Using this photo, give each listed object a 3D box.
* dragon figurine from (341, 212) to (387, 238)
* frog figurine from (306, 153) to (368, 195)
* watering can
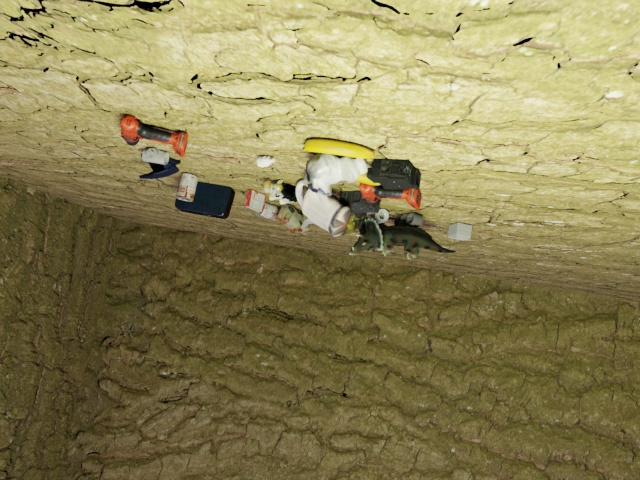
[{"bbox_3d":[0.175,-0.074,2.188,0.409,0.121,0.245,15,-172,-15],"label":"dragon figurine"},{"bbox_3d":[0.044,-0.202,1.432,0.158,0.125,0.135,-32,143,19],"label":"frog figurine"},{"bbox_3d":[0.006,-0.093,1.857,0.226,0.105,0.340,37,159,19],"label":"watering can"}]
